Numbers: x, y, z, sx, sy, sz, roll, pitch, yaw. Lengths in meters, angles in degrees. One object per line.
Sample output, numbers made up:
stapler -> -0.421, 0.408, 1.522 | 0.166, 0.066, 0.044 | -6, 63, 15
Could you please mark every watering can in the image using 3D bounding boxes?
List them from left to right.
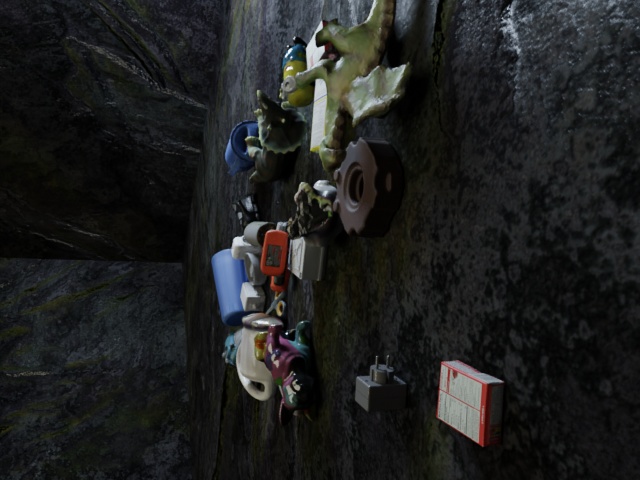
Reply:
watering can -> -0.133, 0.311, 1.344 | 0.347, 0.104, 0.225 | 2, 88, 56

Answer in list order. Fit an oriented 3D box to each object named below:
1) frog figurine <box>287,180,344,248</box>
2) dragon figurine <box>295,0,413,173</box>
frog figurine -> 0.003, -0.054, 1.078 | 0.159, 0.122, 0.138 | -1, -95, -75
dragon figurine -> 0.089, -0.295, 0.860 | 0.403, 0.122, 0.248 | -58, 42, 28
